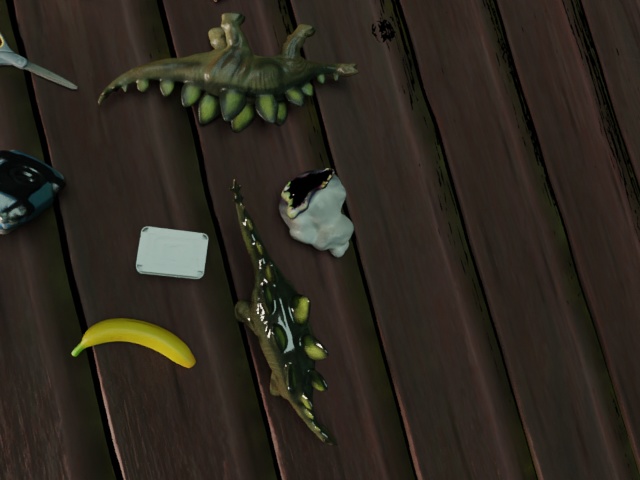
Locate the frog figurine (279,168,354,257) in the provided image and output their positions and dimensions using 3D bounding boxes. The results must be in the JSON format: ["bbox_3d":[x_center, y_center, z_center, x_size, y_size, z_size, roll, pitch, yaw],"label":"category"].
[{"bbox_3d":[0.003,-0.049,0.966,0.140,0.123,0.156,-60,136,-23],"label":"frog figurine"}]
